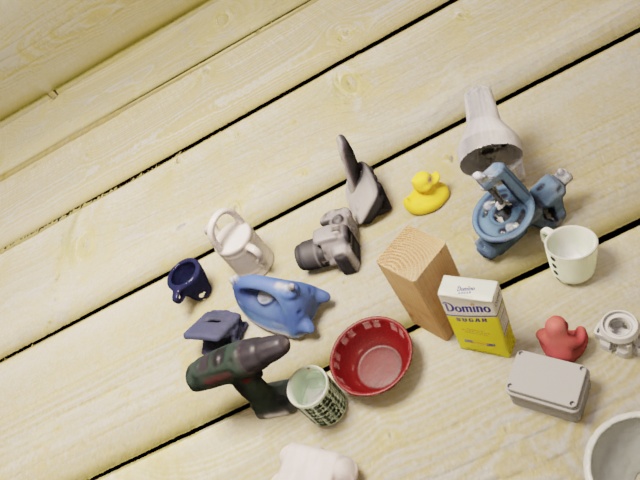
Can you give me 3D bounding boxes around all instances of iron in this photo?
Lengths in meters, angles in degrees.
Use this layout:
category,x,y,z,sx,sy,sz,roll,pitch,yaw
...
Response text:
category,x,y,z,sx,sy,sz,roll,pitch,yaw
iron,-0.115,0.116,1.220,0.257,0.142,0.119,7,57,35

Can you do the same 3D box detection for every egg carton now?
category,x,y,z,sx,sy,sz,roll,pitch,yaw
egg carton,-0.011,0.403,0.962,0.149,0.070,0.107,0,53,31

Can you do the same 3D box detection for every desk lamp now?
category,x,y,z,sx,sy,sz,roll,pitch,yaw
desk lamp,0.344,-0.192,1.162,0.117,0.214,0.203,-13,48,21

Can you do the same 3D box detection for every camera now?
category,x,y,z,sx,sy,sz,roll,pitch,yaw
camera,0.012,0.005,1.271,0.136,0.101,0.143,-16,47,18

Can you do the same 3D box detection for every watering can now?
category,x,y,z,sx,sy,sz,roll,pitch,yaw
watering can,-0.202,0.003,1.330,0.172,0.195,0.101,-2,52,29

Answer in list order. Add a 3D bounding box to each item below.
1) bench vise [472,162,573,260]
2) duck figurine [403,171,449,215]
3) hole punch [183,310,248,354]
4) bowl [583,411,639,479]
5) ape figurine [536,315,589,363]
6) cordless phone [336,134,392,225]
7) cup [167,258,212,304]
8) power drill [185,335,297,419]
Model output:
category,x,y,z,sx,sy,sz,roll,pitch,yaw
bench vise,0.357,-0.086,1.058,0.207,0.220,0.121,-45,45,-11
duck figurine,0.225,-0.111,1.254,0.104,0.086,0.077,-30,44,5
hole punch,-0.229,0.195,1.256,0.108,0.091,0.101,-2,53,30
bowl,0.443,0.320,0.762,0.167,0.075,0.167,-16,47,18
ape figurine,0.387,0.155,0.925,0.077,0.092,0.076,10,59,36
cordless phone,0.081,-0.138,1.292,0.094,0.186,0.147,-29,44,6
cup,-0.306,0.115,1.368,0.091,0.095,0.118,-7,50,26
power drill,-0.119,0.252,1.057,0.229,0.209,0.075,-16,47,18
